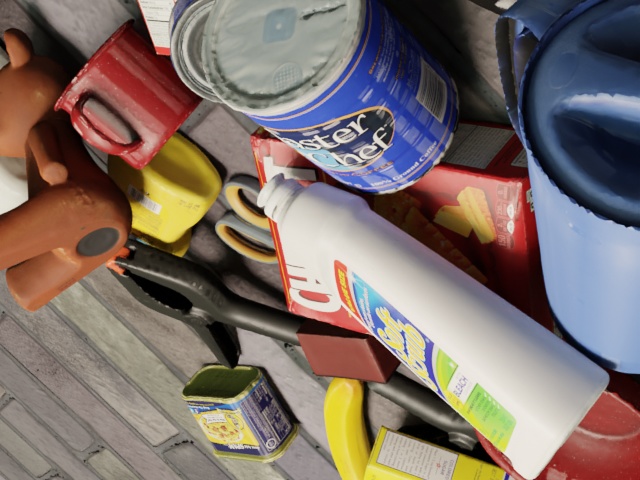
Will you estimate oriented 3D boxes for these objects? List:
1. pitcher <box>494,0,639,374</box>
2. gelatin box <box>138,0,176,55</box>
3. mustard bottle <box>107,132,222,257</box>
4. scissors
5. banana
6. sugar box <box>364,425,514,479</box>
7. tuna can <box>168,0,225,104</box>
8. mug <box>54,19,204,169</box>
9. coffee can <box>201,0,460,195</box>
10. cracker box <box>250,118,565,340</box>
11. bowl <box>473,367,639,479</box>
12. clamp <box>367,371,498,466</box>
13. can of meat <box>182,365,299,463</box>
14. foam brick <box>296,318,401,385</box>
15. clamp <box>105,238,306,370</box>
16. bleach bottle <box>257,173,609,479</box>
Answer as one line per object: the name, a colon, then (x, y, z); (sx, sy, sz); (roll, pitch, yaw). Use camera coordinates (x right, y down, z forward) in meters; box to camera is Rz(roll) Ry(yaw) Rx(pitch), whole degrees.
pitcher: (0.169, -0.022, 0.571); (0.145, 0.149, 0.242); (0, 155, 12)
gelatin box: (-0.096, -0.176, 0.764); (0.073, 0.030, 0.089); (11, 133, 34)
mustard bottle: (-0.157, -0.022, 0.951); (0.096, 0.058, 0.192); (35, 143, -1)
scissors: (-0.006, 0.001, 0.880); (0.202, 0.016, 0.096); (16, 137, 29)
banana: (0.033, 0.186, 1.010); (0.070, 0.037, 0.198); (30, 143, 46)
sugar box: (0.127, 0.221, 0.925); (0.176, 0.048, 0.093); (20, 154, 10)
tuna can: (-0.061, -0.137, 0.731); (0.086, 0.034, 0.086); (-4, 124, -6)
mug: (-0.147, -0.103, 0.816); (0.081, 0.117, 0.093); (41, 123, -10)
coffee can: (0.010, -0.097, 0.638); (0.103, 0.103, 0.140); (12, 169, 33)
cracker box: (0.064, -0.004, 0.756); (0.214, 0.072, 0.164); (13, 129, 32)
bowl: (0.198, 0.138, 0.809); (0.162, 0.055, 0.162); (23, 140, 21)
clamp: (0.119, 0.156, 0.908); (0.172, 0.039, 0.120); (3, 146, 33)
can of meat: (-0.084, 0.177, 1.096); (0.102, 0.057, 0.084); (-5, 123, 43)
foam brick: (0.029, 0.083, 0.904); (0.078, 0.053, 0.051); (0, 128, 39)
clamp: (-0.095, 0.059, 0.959); (0.165, 0.036, 0.209); (-11, 141, 42)
bleach bottle: (0.061, 0.043, 0.692); (0.251, 0.068, 0.102); (38, 158, 17)
